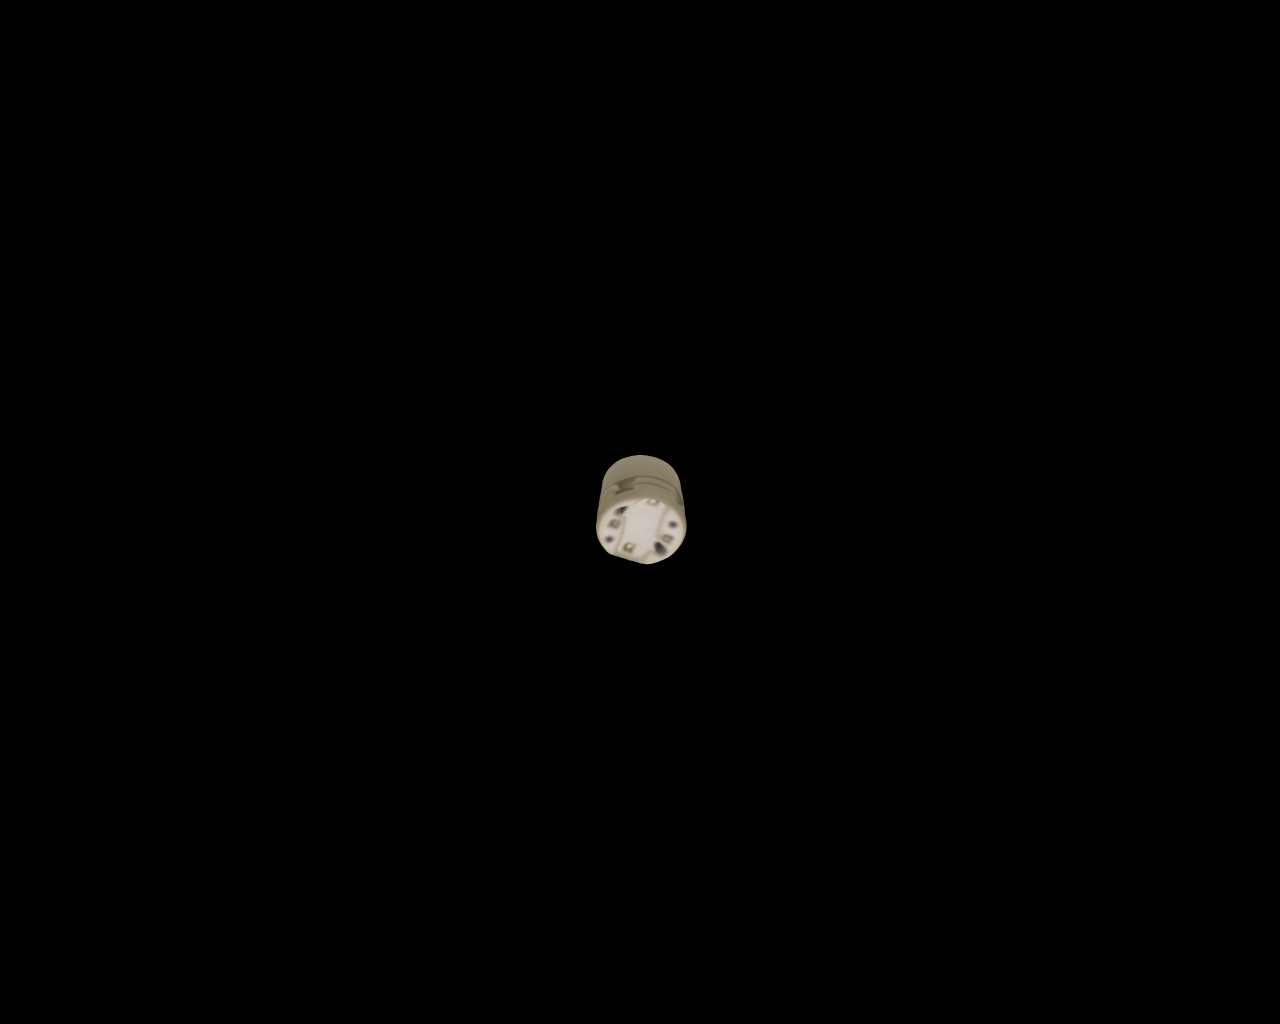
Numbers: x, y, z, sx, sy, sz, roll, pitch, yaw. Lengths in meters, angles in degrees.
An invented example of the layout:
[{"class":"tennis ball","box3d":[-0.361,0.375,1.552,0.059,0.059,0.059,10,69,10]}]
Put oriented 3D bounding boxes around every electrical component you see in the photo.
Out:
[{"class":"electrical component","box3d":[0.001,-0.003,0.650,0.055,0.055,0.047,0,40,0]}]
